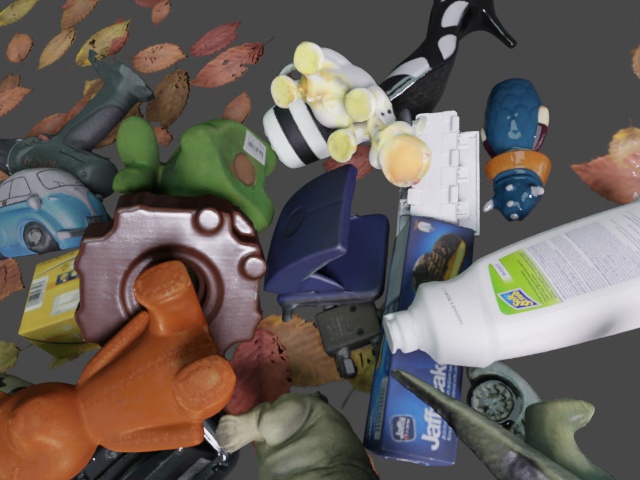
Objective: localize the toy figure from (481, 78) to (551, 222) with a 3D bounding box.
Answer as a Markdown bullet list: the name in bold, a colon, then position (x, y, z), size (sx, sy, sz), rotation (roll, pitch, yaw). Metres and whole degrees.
- **toy figure**: position (0.193, -0.085, 0.525), size (0.058, 0.064, 0.154), rotation (12, 67, -17)

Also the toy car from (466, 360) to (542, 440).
- **toy car**: position (0.165, 0.172, 0.387), size (0.056, 0.073, 0.202), rotation (-29, 58, 7)

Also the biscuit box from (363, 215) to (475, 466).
- **biscuit box**: position (0.087, 0.083, 0.460), size (0.063, 0.059, 0.202), rotation (13, 67, -3)

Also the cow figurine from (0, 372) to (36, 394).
- **cow figurine**: position (-0.309, 0.168, 0.519), size (0.195, 0.127, 0.085), rotation (-6, 56, 54)

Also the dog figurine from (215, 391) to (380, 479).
- **dog figurine**: position (0.021, 0.169, 0.373), size (0.191, 0.121, 0.172), rotation (-22, 39, 37)

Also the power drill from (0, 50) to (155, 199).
- **power drill**: position (-0.342, -0.159, 0.738), size (0.232, 0.085, 0.207), rotation (25, 70, 27)

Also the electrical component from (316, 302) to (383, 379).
- **electrical component**: position (0.031, 0.081, 0.512), size (0.063, 0.021, 0.094), rotation (-22, 57, 6)

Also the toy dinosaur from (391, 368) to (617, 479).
- **toy dinosaur**: position (0.232, 0.182, 0.278), size (0.405, 0.131, 0.192), rotation (7, 54, 0)

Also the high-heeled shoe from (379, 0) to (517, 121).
- **high-heeled shoe**: position (0.104, -0.221, 0.609), size (0.249, 0.086, 0.145), rotation (-30, 65, -11)

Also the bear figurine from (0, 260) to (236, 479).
- **bear figurine**: position (-0.169, 0.117, 0.404), size (0.196, 0.131, 0.120), rotation (-20, 64, -17)

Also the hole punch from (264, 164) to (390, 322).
- **hole punch**: position (-0.001, -0.002, 0.518), size (0.116, 0.092, 0.142), rotation (-9, 51, 22)

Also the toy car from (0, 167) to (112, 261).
- **toy car**: position (-0.325, -0.034, 0.635), size (0.162, 0.109, 0.102), rotation (-6, 93, 24)

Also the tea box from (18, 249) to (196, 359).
- **tea box**: position (-0.223, 0.054, 0.582), size (0.170, 0.068, 0.098), rotation (-16, 50, 10)

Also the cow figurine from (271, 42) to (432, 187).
- **cow figurine**: position (0.043, -0.115, 0.509), size (0.167, 0.098, 0.068), rotation (44, 121, 13)

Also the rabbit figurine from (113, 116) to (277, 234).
- **rabbit figurine**: position (-0.154, -0.059, 0.593), size (0.170, 0.159, 0.121), rotation (-15, 68, 29)

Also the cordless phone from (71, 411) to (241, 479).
- **cordless phone**: position (-0.175, 0.178, 0.512), size (0.146, 0.088, 0.184), rotation (-41, 47, -5)

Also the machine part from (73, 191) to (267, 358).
- **machine part**: position (-0.133, 0.041, 0.488), size (0.179, 0.179, 0.056), rotation (-33, 21, 0)
